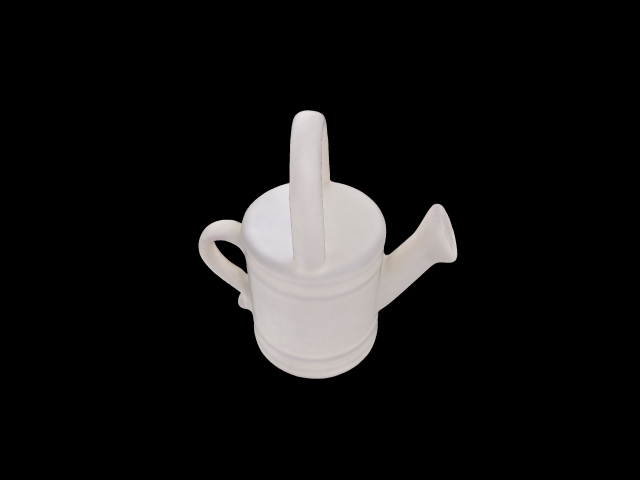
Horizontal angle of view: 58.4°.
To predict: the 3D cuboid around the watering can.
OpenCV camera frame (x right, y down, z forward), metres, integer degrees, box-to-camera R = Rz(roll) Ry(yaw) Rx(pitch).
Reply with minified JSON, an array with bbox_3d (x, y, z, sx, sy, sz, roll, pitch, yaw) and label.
[{"bbox_3d":[0.004,0.000,0.402,0.173,0.194,0.100,-12,45,-12],"label":"watering can"}]
